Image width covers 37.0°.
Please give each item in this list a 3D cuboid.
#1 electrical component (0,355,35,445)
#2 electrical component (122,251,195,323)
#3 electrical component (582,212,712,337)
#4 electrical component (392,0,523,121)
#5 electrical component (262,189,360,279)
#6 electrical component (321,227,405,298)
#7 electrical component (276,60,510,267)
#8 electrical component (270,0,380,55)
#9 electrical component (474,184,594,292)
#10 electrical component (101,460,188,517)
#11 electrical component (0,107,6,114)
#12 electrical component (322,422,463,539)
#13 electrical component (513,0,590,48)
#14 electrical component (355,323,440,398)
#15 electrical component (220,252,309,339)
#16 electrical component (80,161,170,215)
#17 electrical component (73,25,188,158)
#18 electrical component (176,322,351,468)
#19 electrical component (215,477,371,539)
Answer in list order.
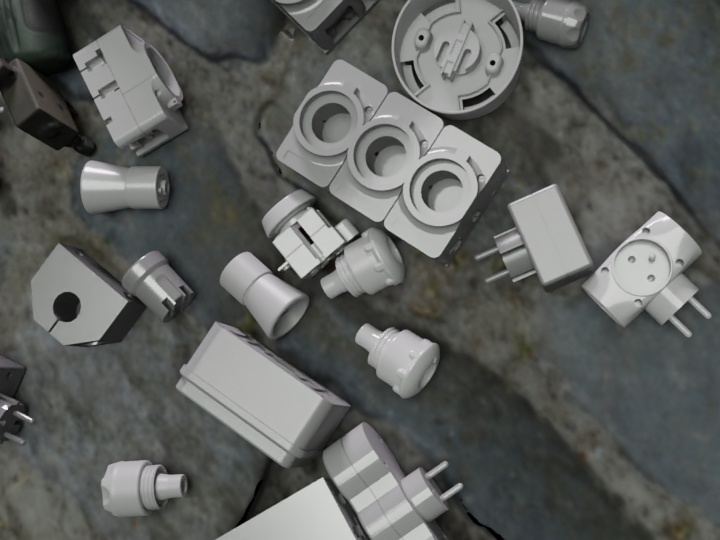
[{"bbox_3d":[-0.300,0.117,0.875,0.076,0.047,0.083,23,89,15],"label":"electrical component"},{"bbox_3d":[-0.160,0.014,0.859,0.046,0.040,0.040,44,95,9],"label":"electrical component"},{"bbox_3d":[0.214,0.013,0.768,0.077,0.044,0.079,-45,77,5],"label":"electrical component"},{"bbox_3d":[0.075,-0.164,0.811,0.099,0.064,0.099,-2,83,13],"label":"electrical component"},{"bbox_3d":[-0.043,-0.028,0.833,0.066,0.048,0.055,-40,84,6],"label":"electrical component"},{"bbox_3d":[0.000,0.000,0.821,0.062,0.048,0.048,-29,78,15],"label":"electrical component"},{"bbox_3d":[0.024,-0.081,0.815,0.150,0.062,0.089,33,92,15],"label":"electrical component"},{"bbox_3d":[-0.059,-0.279,0.858,0.105,0.060,0.186,-45,76,5],"label":"electrical component"},{"bbox_3d":[0.123,-0.015,0.791,0.077,0.047,0.065,-24,78,9],"label":"electrical component"},{"bbox_3d":[-0.167,0.170,0.840,0.062,0.043,0.043,-5,82,11],"label":"electrical component"},{"bbox_3d":[-0.335,-0.131,0.910,0.074,0.052,0.138,-22,79,10],"label":"electrical component"},{"bbox_3d":[0.040,0.169,0.786,0.074,0.052,0.138,-36,77,7],"label":"electrical component"},{"bbox_3d":[0.140,-0.191,0.814,0.061,0.035,0.035,20,88,18],"label":"electrical component"},{"bbox_3d":[0.026,0.063,0.807,0.062,0.048,0.048,32,91,21],"label":"electrical component"},{"bbox_3d":[-0.077,0.017,0.839,0.065,0.044,0.044,41,94,19],"label":"electrical component"},{"bbox_3d":[-0.188,-0.067,0.875,0.065,0.044,0.044,1,84,9],"label":"electrical component"},{"bbox_3d":[-0.183,-0.147,0.877,0.056,0.050,0.089,-30,78,9],"label":"electrical component"},{"bbox_3d":[-0.073,0.095,0.809,0.113,0.078,0.057,33,89,15],"label":"electrical component"},{"bbox_3d":[-0.020,0.258,0.786,0.105,0.060,0.186,-31,78,8],"label":"electrical component"}]
